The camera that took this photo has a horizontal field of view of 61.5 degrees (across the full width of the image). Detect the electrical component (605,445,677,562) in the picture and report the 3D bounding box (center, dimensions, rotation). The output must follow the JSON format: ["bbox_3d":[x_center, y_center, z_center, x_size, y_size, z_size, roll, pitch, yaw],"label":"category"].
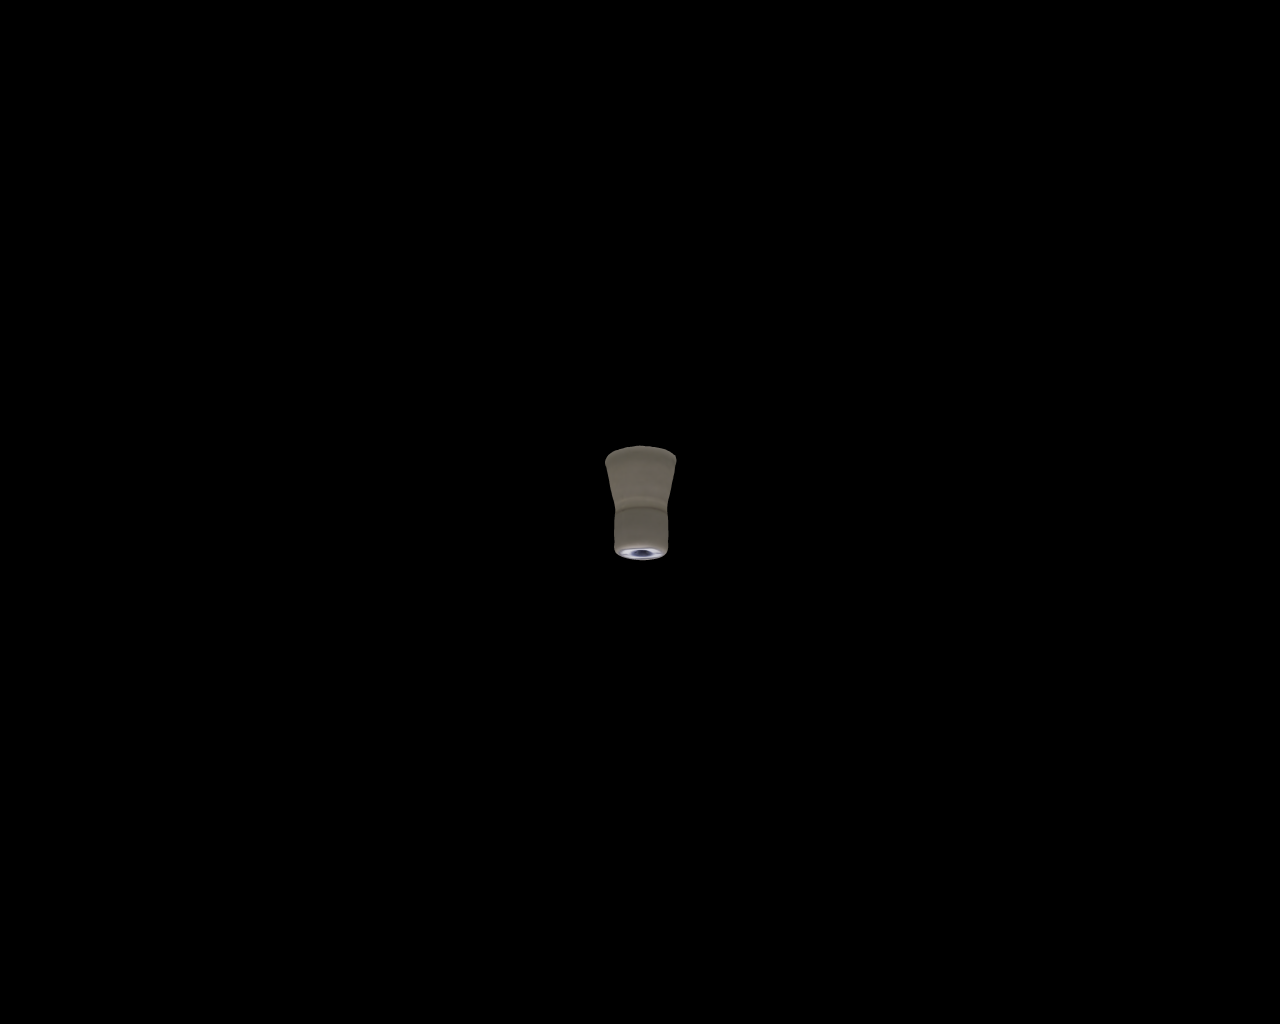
[{"bbox_3d":[0.001,-0.003,0.650,0.044,0.065,0.044,0,-19,0],"label":"electrical component"}]
